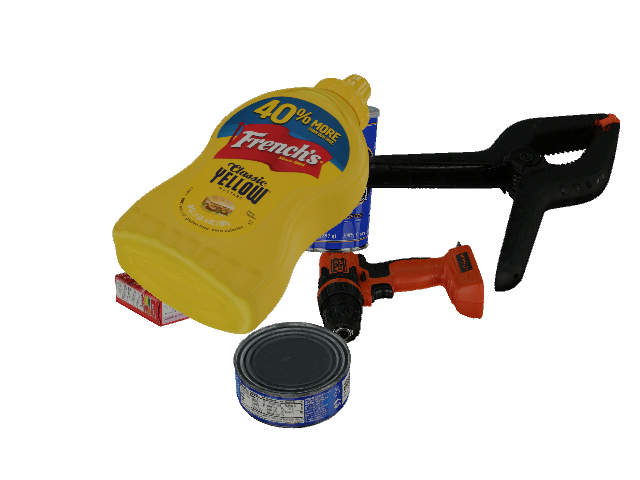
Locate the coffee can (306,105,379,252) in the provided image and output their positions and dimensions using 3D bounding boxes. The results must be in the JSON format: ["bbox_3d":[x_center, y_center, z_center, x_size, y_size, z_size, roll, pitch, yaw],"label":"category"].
[{"bbox_3d":[0.003,-0.067,1.080,0.103,0.140,0.103,4,12,-1],"label":"coffee can"}]

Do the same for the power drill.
[{"bbox_3d":[0.089,0.057,1.225,0.187,0.057,0.184,-1,28,-1],"label":"power drill"}]

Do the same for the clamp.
[{"bbox_3d":[0.156,-0.042,0.807,0.209,0.036,0.165,-20,46,-21],"label":"clamp"}]

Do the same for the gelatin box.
[{"bbox_3d":[-0.130,0.044,0.971,0.089,0.030,0.073,-16,26,-39],"label":"gelatin box"}]

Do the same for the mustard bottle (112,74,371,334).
[{"bbox_3d":[-0.027,-0.037,0.626,0.096,0.058,0.191,26,54,21],"label":"mustard bottle"}]

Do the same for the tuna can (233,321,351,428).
[{"bbox_3d":[-0.020,0.098,0.784,0.086,0.034,0.086,-1,32,0],"label":"tuna can"}]
